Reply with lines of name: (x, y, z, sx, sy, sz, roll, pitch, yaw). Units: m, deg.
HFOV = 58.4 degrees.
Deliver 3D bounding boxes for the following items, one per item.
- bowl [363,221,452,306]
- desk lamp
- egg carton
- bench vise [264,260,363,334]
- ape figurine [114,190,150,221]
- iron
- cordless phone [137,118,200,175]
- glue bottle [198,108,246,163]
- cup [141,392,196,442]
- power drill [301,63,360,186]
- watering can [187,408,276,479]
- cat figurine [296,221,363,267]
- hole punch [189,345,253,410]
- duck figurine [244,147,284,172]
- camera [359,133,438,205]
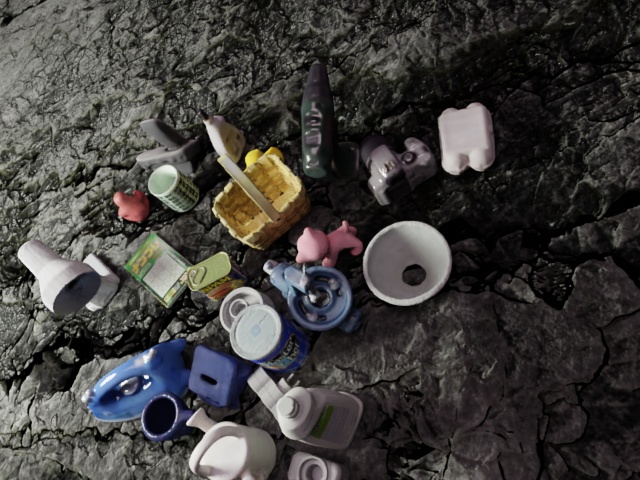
bowl: (0.169, 0.053, 1.079, 0.167, 0.075, 0.167, -9, 64, 18)
desk lamp: (-0.553, 0.086, 1.273, 0.202, 0.214, 0.118, 35, 83, 31)
egg carton: (0.294, -0.203, 1.150, 0.107, 0.070, 0.150, -9, 64, 18)
bench vise: (-0.038, 0.095, 1.058, 0.206, 0.220, 0.121, 10, 71, 26)
ape figurine: (-0.462, -0.088, 1.388, 0.078, 0.092, 0.076, -39, 58, 1)
iron: (-0.386, 0.292, 1.153, 0.258, 0.142, 0.118, -31, 59, 6)
cordless phone: (-0.388, -0.232, 1.370, 0.147, 0.185, 0.094, -12, 63, 17)
glue bottle: (-0.232, -0.250, 1.323, 0.037, 0.173, 0.078, 9, 70, 26)
cup: (-0.271, 0.346, 1.109, 0.117, 0.095, 0.091, -9, 64, 18)
power drill: (0.017, -0.215, 1.186, 0.075, 0.209, 0.229, -5, 65, 20)
watering can: (-0.166, 0.367, 0.998, 0.172, 0.194, 0.101, 14, 72, 27)
cat figurine: (0.010, 0.004, 1.140, 0.127, 0.118, 0.067, -31, 59, 6)
hole punch: (-0.201, 0.269, 1.118, 0.108, 0.091, 0.101, 16, 74, 27)
duck figurine: (-0.133, -0.174, 1.299, 0.077, 0.086, 0.104, 30, 80, 30)
camera: (0.146, -0.168, 1.175, 0.143, 0.101, 0.136, -32, 59, 5)
